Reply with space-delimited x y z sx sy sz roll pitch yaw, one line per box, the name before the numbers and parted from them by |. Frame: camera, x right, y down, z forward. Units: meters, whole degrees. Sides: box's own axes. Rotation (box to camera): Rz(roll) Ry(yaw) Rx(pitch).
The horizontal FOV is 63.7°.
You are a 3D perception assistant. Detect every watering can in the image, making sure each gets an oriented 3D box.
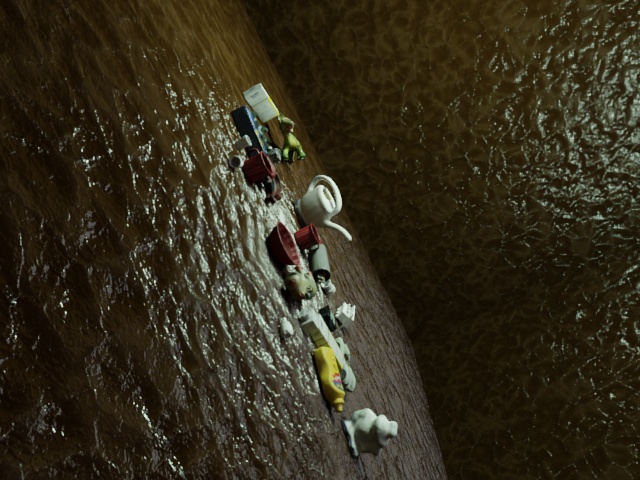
watering can | 0.007 -0.112 2.222 0.222 0.354 0.103 -31 -28 27

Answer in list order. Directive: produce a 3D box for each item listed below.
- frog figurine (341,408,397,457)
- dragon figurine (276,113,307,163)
frog figurine | 0.163 0.584 1.583 0.159 0.141 0.120 -23 -43 9
dragon figurine | -0.155 -0.494 2.463 0.122 0.242 0.411 -16 5 -8
